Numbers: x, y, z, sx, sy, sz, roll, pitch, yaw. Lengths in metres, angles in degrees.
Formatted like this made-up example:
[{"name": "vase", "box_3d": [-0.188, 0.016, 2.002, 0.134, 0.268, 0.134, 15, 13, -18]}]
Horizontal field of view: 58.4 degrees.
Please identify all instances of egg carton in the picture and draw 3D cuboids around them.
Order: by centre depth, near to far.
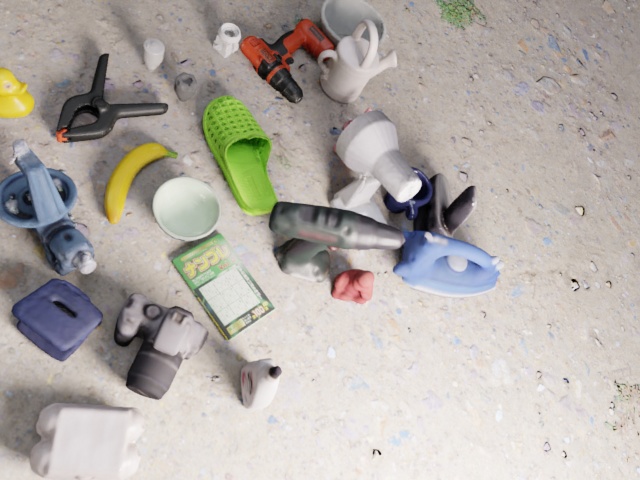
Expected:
[{"name": "egg carton", "box_3d": [-0.337, 0.297, 0.839, 0.150, 0.069, 0.107, 8, 64, -19]}]

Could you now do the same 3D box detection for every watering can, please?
[{"name": "watering can", "box_3d": [0.085, -0.400, 1.257, 0.173, 0.193, 0.101, -25, 78, -29]}]

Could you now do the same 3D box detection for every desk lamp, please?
[{"name": "desk lamp", "box_3d": [0.106, -0.117, 1.125, 0.118, 0.213, 0.203, -21, 76, -28]}]

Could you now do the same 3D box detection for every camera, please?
[{"name": "camera", "box_3d": [-0.265, 0.171, 0.908, 0.143, 0.100, 0.137, 26, 60, -10]}]

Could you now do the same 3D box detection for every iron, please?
[{"name": "iron", "box_3d": [0.283, 0.043, 1.167, 0.259, 0.141, 0.118, 15, 62, -16]}]

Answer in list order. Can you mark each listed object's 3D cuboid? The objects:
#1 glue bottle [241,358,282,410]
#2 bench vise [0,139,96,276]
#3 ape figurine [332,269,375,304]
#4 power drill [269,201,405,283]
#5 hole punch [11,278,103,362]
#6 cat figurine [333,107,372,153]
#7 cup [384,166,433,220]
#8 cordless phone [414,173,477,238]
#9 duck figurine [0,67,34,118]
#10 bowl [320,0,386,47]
[{"name": "glue bottle", "box_3d": [-0.090, 0.223, 0.914, 0.037, 0.173, 0.078, -4, 68, -23]}, {"name": "bench vise", "box_3d": [-0.407, -0.053, 0.882, 0.207, 0.219, 0.122, 35, 59, -4]}, {"name": "ape figurine", "box_3d": [0.073, 0.083, 1.092, 0.078, 0.092, 0.076, 48, 59, 4]}, {"name": "power drill", "box_3d": [0.009, 0.004, 1.034, 0.230, 0.208, 0.075, 15, 62, -15]}, {"name": "hole punch", "box_3d": [-0.402, 0.115, 0.883, 0.109, 0.091, 0.101, 38, 59, -2]}, {"name": "cat figurine", "box_3d": [0.084, -0.228, 1.223, 0.067, 0.117, 0.128, 26, 60, -9]}, {"name": "cup", "box_3d": [0.178, -0.083, 1.209, 0.092, 0.094, 0.118, 9, 64, -18]}, {"name": "cordless phone", "box_3d": [0.278, -0.085, 1.198, 0.094, 0.184, 0.147, 10, 64, -18]}, {"name": "duck figurine", "box_3d": [-0.557, -0.267, 0.996, 0.105, 0.086, 0.077, 16, 62, -15]}, {"name": "bowl", "box_3d": [0.069, -0.498, 1.365, 0.168, 0.074, 0.167, 9, 64, -18]}]
